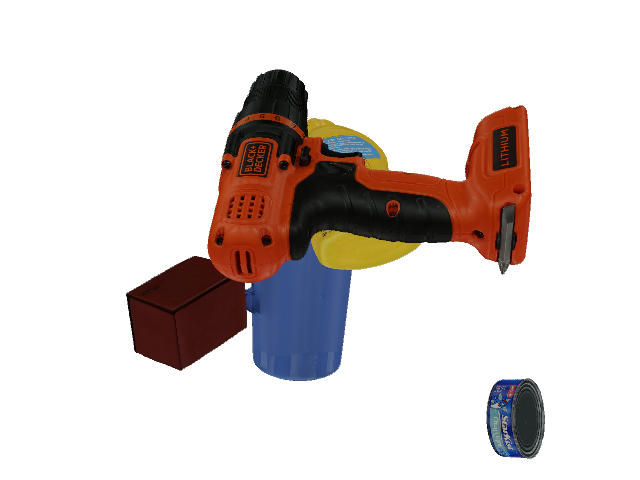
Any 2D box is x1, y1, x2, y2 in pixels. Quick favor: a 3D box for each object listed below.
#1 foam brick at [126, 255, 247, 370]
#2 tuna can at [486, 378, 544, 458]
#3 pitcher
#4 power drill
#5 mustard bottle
[{"bbox_3d":[-0.100,0.053,0.813,0.053,0.051,0.078,15,32,36],"label":"foam brick"},{"bbox_3d":[0.212,0.193,1.161,0.034,0.086,0.086,-5,-3,33],"label":"tuna can"},{"bbox_3d":[-0.033,0.038,1.260,0.149,0.243,0.144,11,18,23],"label":"pitcher"},{"bbox_3d":[0.032,-0.045,0.654,0.188,0.057,0.184,0,43,8],"label":"power drill"},{"bbox_3d":[0.019,-0.055,0.984,0.096,0.058,0.192,-14,42,-10],"label":"mustard bottle"}]
